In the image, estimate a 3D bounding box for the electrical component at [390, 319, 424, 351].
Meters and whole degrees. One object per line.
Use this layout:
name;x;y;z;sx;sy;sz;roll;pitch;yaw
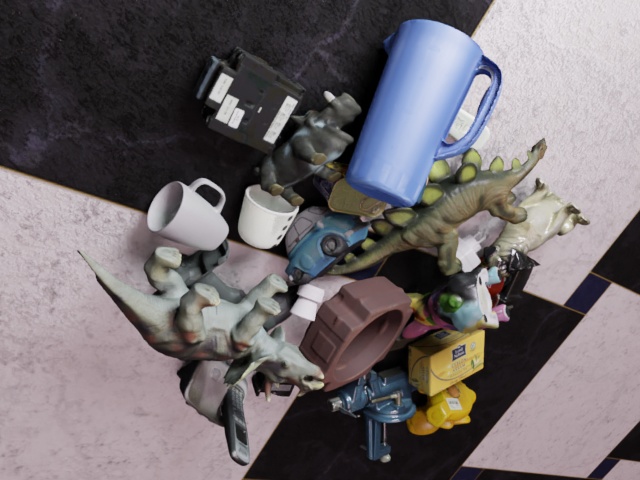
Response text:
electrical component;0.172;0.194;1.124;0.102;0.045;0.078;-13;153;-13

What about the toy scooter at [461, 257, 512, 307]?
toy scooter;0.315;0.112;1.115;0.135;0.075;0.183;-8;128;-18

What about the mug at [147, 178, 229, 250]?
mug;-0.185;-0.038;0.807;0.109;0.081;0.107;-50;136;4

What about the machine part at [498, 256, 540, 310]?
machine part;0.423;0.099;1.169;0.084;0.039;0.138;5;117;-34

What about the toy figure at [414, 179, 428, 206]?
toy figure;0.148;-0.131;0.857;0.064;0.058;0.154;27;68;-50

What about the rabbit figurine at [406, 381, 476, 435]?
rabbit figurine;0.275;0.396;1.269;0.162;0.122;0.173;5;132;-36

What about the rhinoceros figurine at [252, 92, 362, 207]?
rhinoceros figurine;-0.015;-0.136;0.799;0.190;0.112;0.073;-40;145;19

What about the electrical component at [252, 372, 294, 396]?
electrical component;-0.069;0.268;1.063;0.119;0.048;0.074;13;115;-28

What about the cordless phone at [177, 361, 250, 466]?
cordless phone;-0.181;0.301;0.949;0.089;0.184;0.146;-33;128;4

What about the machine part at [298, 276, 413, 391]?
machine part;0.064;0.169;0.992;0.201;0.087;0.200;-5;129;-47

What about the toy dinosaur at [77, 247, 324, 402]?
toy dinosaur;-0.177;0.128;0.799;0.404;0.131;0.192;21;112;-27

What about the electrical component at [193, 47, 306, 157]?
electrical component;-0.103;-0.196;0.749;0.134;0.058;0.115;24;107;-32

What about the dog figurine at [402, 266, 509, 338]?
dog figurine;0.228;0.128;1.005;0.219;0.108;0.191;-21;168;36

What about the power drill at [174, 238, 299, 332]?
power drill;-0.140;0.085;0.905;0.232;0.086;0.207;-31;134;-3

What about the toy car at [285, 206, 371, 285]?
toy car;-0.002;-0.003;0.887;0.161;0.103;0.109;-41;169;29

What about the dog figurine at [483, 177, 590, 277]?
dog figurine;0.408;-0.008;1.052;0.172;0.121;0.190;20;114;-49

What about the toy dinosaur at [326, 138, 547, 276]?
toy dinosaur;0.201;-0.041;0.956;0.471;0.105;0.198;-38;121;7

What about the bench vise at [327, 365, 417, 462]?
bench vise;0.119;0.376;1.153;0.223;0.129;0.240;-13;108;-38

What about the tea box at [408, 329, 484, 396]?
tea box;0.271;0.249;1.147;0.169;0.068;0.098;-17;113;-31
